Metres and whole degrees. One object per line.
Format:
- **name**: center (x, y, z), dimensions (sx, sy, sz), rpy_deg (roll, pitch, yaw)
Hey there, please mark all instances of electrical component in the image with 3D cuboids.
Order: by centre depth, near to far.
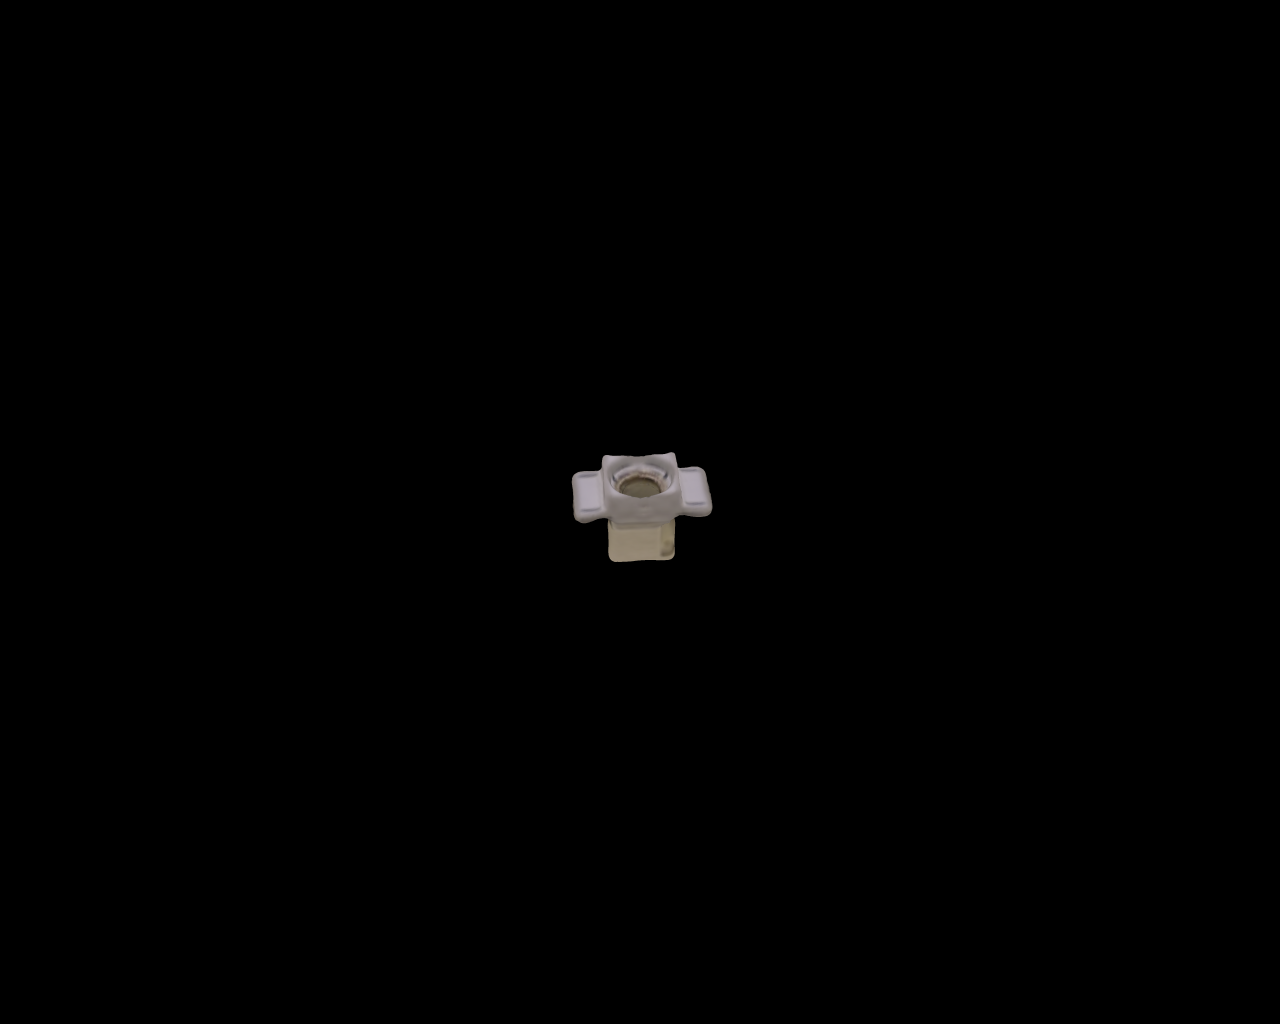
- **electrical component**: center (0.001, -0.003, 0.650), dimensions (0.081, 0.063, 0.042), rpy_deg (-2, 43, -2)
